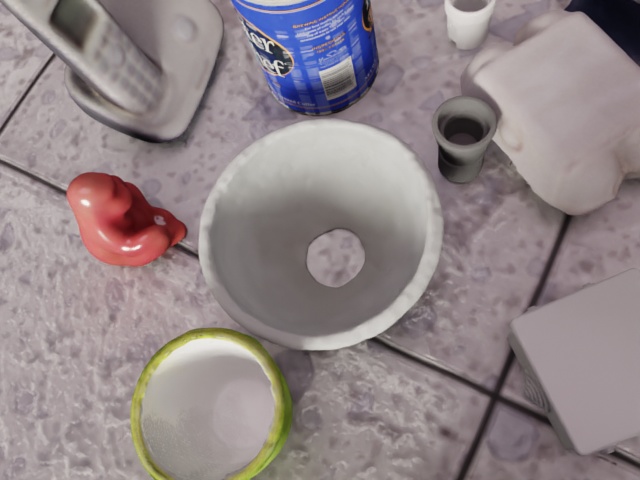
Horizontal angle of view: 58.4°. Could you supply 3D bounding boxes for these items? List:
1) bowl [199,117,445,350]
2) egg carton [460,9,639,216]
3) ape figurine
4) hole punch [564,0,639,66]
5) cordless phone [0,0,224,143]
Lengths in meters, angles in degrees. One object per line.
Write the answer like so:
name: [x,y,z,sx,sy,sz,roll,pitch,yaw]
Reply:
bowl: [0.004,0.001,0.412,0.167,0.075,0.167,-3,70,9]
egg carton: [0.176,-0.094,0.416,0.107,0.069,0.150,-32,68,-2]
ape figurine: [-0.157,-0.021,0.440,0.076,0.092,0.077,-22,68,2]
hole punch: [0.251,-0.198,0.428,0.101,0.091,0.108,-45,69,-7]
cordless phone: [-0.156,-0.176,0.445,0.094,0.185,0.148,10,73,14]
